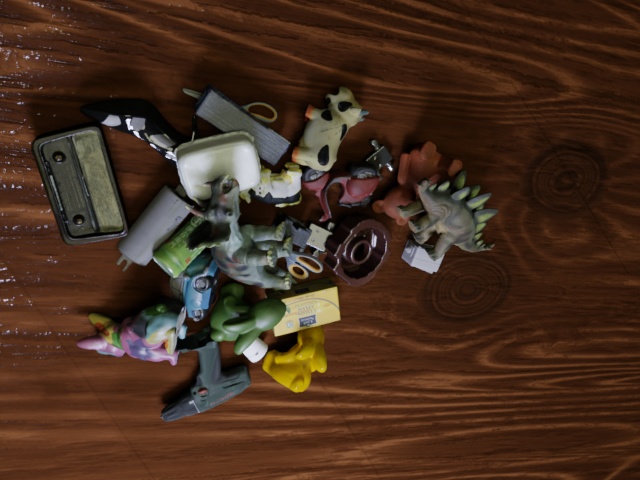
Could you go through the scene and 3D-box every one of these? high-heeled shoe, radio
[{"bbox_3d":[-0.349,-0.199,1.089,0.249,0.086,0.145,6,125,-10],"label":"high-heeled shoe"},{"bbox_3d":[-0.474,-0.110,1.071,0.131,0.073,0.229,-14,112,-14],"label":"radio"}]

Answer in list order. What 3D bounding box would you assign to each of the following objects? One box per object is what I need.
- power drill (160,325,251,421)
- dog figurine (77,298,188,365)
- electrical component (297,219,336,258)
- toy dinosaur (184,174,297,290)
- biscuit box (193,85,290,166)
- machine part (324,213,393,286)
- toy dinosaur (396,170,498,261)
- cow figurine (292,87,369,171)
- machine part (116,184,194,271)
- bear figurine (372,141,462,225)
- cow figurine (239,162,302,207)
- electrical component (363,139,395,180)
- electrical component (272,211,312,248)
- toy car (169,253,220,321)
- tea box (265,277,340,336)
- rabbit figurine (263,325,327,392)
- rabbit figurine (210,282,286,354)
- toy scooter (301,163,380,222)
[{"bbox_3d":[-0.289,0.320,1.284,0.232,0.086,0.207,-16,109,-14],"label":"power drill"},{"bbox_3d":[-0.407,0.194,1.160,0.219,0.108,0.191,7,139,-4],"label":"dog figurine"},{"bbox_3d":[-0.003,-0.005,1.278,0.078,0.045,0.102,19,102,-9],"label":"electrical component"},{"bbox_3d":[-0.162,0.029,1.138,0.192,0.131,0.404,7,153,9],"label":"toy dinosaur"},{"bbox_3d":[-0.162,-0.237,1.115,0.202,0.059,0.063,32,101,-26],"label":"biscuit box"},{"bbox_3d":[0.091,0.021,1.287,0.179,0.056,0.179,-18,125,-29],"label":"machine part"},{"bbox_3d":[0.318,-0.042,1.272,0.198,0.105,0.470,-35,148,9],"label":"toy dinosaur"},{"bbox_3d":[0.024,-0.242,1.165,0.127,0.085,0.195,20,82,-5],"label":"cow figurine"},{"bbox_3d":[-0.347,-0.032,1.138,0.079,0.079,0.243,40,94,-26],"label":"machine part"},{"bbox_3d":[0.219,-0.127,1.261,0.120,0.132,0.195,31,92,-20],"label":"bear figurine"},{"bbox_3d":[-0.123,-0.116,1.189,0.167,0.068,0.098,-7,117,-15],"label":"cow figurine"},{"bbox_3d":[0.134,-0.190,1.267,0.063,0.021,0.094,-38,116,-1],"label":"electrical component"},{"bbox_3d":[-0.058,-0.019,1.213,0.075,0.119,0.047,24,100,-26],"label":"electrical component"},{"bbox_3d":[-0.282,0.094,1.201,0.103,0.109,0.161,17,119,1],"label":"toy car"},{"bbox_3d":[-0.042,0.160,1.311,0.170,0.068,0.098,-14,112,-14],"label":"tea box"},{"bbox_3d":[-0.047,0.276,1.321,0.122,0.162,0.173,33,79,-13],"label":"rabbit figurine"},{"bbox_3d":[-0.162,0.167,1.197,0.170,0.159,0.121,-12,113,32],"label":"rabbit figurine"},{"bbox_3d":[0.048,-0.109,1.238,0.184,0.075,0.135,-3,108,-11],"label":"toy scooter"}]
